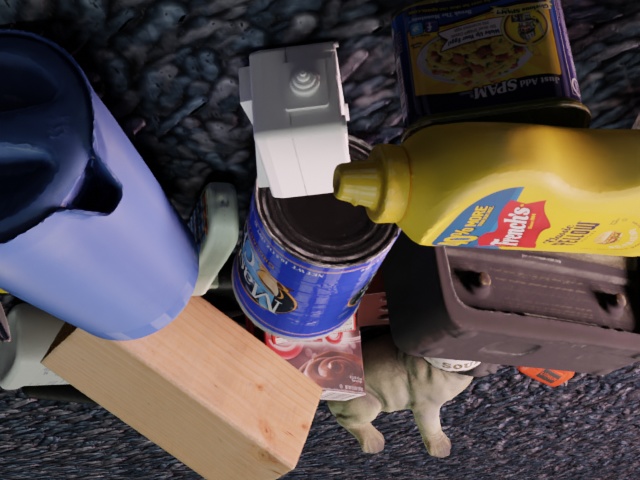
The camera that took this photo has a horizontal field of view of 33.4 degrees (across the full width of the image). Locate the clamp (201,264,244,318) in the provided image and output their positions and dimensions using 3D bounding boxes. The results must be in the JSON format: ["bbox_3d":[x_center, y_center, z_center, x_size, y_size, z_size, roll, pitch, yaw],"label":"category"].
[{"bbox_3d":[-0.056,0.044,0.924,0.172,0.039,0.120,-12,148,18],"label":"clamp"}]

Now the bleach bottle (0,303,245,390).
[{"bbox_3d":[-0.167,0.103,1.008,0.250,0.068,0.103,4,158,-26],"label":"bleach bottle"}]

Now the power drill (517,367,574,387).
[{"bbox_3d":[0.290,0.091,1.064,0.188,0.057,0.184,-19,152,29],"label":"power drill"}]

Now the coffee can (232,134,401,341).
[{"bbox_3d":[-0.005,0.001,0.760,0.102,0.103,0.140,0,155,-11],"label":"coffee can"}]

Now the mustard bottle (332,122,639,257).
[{"bbox_3d":[0.100,-0.027,0.565,0.191,0.058,0.096,2,159,-15],"label":"mustard bottle"}]

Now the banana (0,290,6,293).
[{"bbox_3d":[-0.264,0.015,0.825,0.197,0.037,0.070,16,149,-38],"label":"banana"}]

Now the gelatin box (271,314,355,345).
[{"bbox_3d":[-0.009,0.053,0.883,0.073,0.030,0.089,-11,154,-3],"label":"gelatin box"}]

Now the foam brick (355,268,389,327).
[{"bbox_3d":[0.054,0.035,0.907,0.053,0.051,0.078,-5,155,0],"label":"foam brick"}]

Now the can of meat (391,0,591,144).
[{"bbox_3d":[0.092,-0.091,0.597,0.102,0.084,0.057,-8,156,6],"label":"can of meat"}]

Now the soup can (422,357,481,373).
[{"bbox_3d":[0.117,0.056,0.897,0.068,0.068,0.102,-2,139,-5],"label":"soup can"}]

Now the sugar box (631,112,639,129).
[{"bbox_3d":[0.267,-0.042,0.728,0.176,0.093,0.048,23,-176,-42],"label":"sugar box"}]

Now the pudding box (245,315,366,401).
[{"bbox_3d":[-0.014,0.100,0.993,0.113,0.090,0.039,13,152,-35],"label":"pudding box"}]

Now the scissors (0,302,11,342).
[{"bbox_3d":[-0.240,0.008,0.691,0.096,0.016,0.202,34,-175,-21],"label":"scissors"}]

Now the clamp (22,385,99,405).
[{"bbox_3d":[-0.212,0.160,1.103,0.164,0.036,0.210,9,170,-24],"label":"clamp"}]

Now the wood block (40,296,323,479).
[{"bbox_3d":[-0.111,0.113,0.885,0.206,0.090,0.091,38,132,-14],"label":"wood block"}]

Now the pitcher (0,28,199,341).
[{"bbox_3d":[-0.170,-0.021,0.676,0.145,0.149,0.242,-23,157,2],"label":"pitcher"}]
